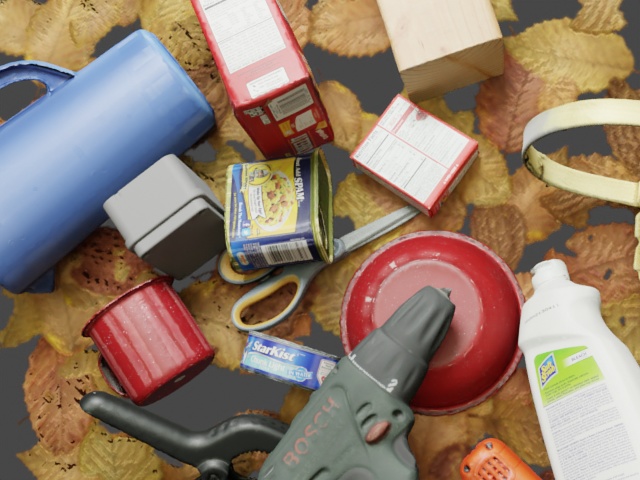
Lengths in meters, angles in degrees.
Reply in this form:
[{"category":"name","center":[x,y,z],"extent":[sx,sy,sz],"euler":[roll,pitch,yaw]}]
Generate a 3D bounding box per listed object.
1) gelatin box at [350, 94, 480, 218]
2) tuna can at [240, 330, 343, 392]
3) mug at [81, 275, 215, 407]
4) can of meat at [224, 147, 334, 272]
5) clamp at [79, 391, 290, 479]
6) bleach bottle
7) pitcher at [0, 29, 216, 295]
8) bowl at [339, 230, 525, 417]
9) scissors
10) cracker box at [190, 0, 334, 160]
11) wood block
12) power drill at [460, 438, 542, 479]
[{"category":"gelatin box","center":[0.082,-0.074,0.931],"extent":[0.089,0.030,0.073],"euler":[34,84,18]},{"category":"tuna can","center":[-0.023,0.103,0.891],"extent":[0.086,0.086,0.034],"euler":[15,84,13]},{"category":"mug","center":[-0.152,0.096,0.923],"extent":[0.117,0.093,0.081],"euler":[-41,78,31]},{"category":"can of meat","center":[-0.035,-0.025,0.922],"extent":[0.084,0.057,0.102],"euler":[-8,55,11]},{"category":"clamp","center":[-0.094,0.183,0.888],"extent":[0.210,0.036,0.164],"euler":[-13,111,4]},{"category":"bleach bottle","center":[0.218,0.126,0.826],"extent":[0.103,0.068,0.251],"euler":[-31,55,30]},{"category":"pitcher","center":[-0.222,-0.081,0.939],"extent":[0.243,0.149,0.145],"euler":[-39,66,-2]},{"category":"bowl","center":[0.092,0.065,0.893],"extent":[0.162,0.055,0.162],"euler":[-2,79,11]},{"category":"scissors","center":[-0.006,0.001,0.943],"extent":[0.201,0.016,0.096],"euler":[-41,65,-7]},{"category":"cracker box","center":[-0.066,-0.188,0.915],"extent":[0.072,0.164,0.214],"euler":[-24,76,3]},{"category":"wood block","center":[0.087,-0.239,0.934],"extent":[0.090,0.090,0.206],"euler":[-18,76,7]},{"category":"power drill","center":[0.141,0.281,0.843],"extent":[0.187,0.057,0.184],"euler":[-45,74,-2]}]
